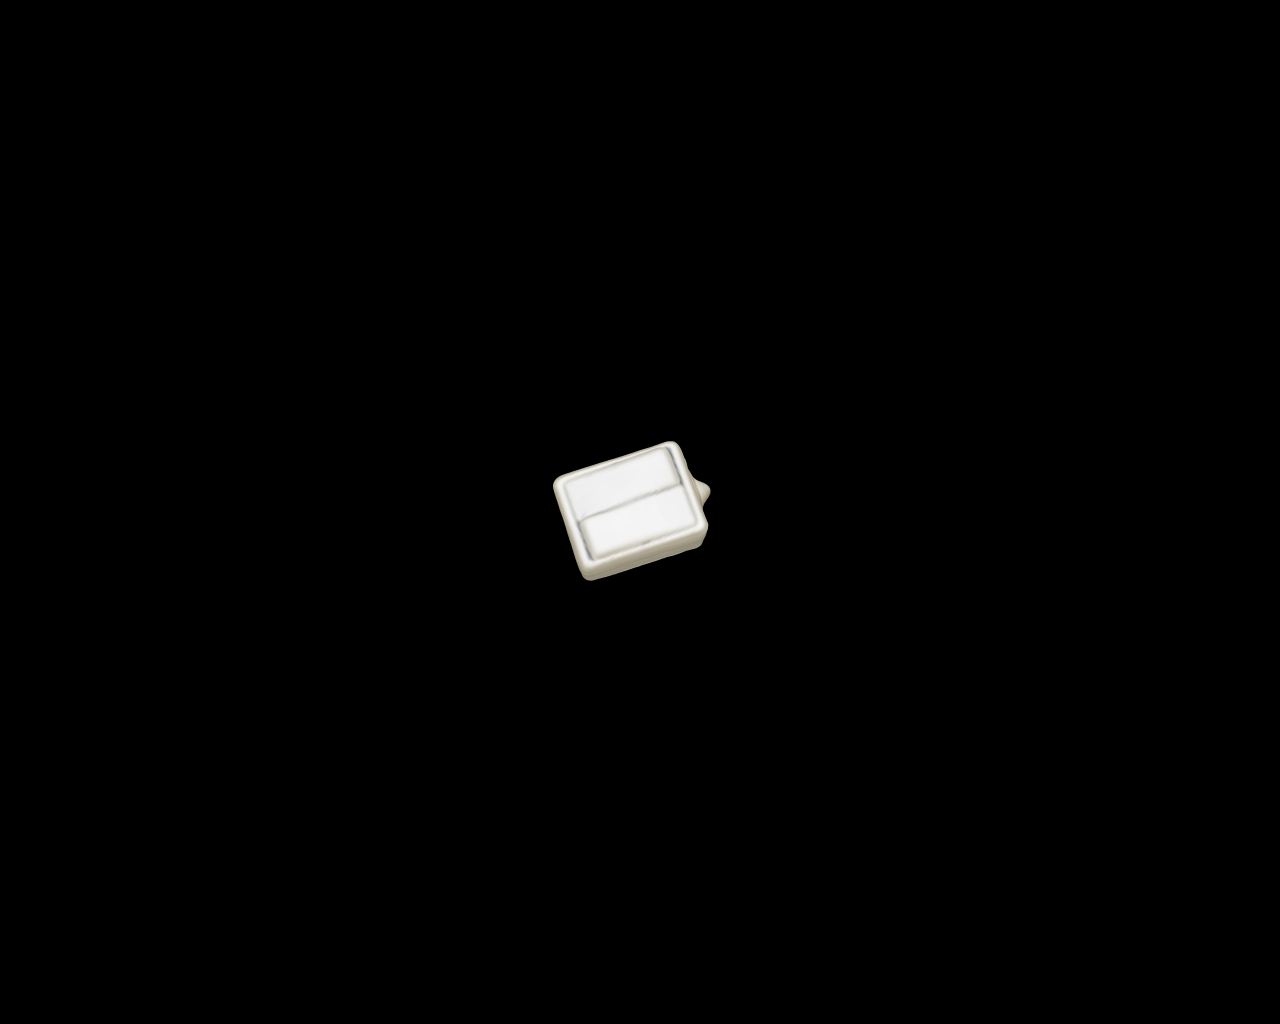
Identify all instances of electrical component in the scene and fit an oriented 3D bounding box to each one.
[{"bbox_3d":[0.001,-0.003,0.650,0.096,0.062,0.061,-18,-11,-4],"label":"electrical component"}]
